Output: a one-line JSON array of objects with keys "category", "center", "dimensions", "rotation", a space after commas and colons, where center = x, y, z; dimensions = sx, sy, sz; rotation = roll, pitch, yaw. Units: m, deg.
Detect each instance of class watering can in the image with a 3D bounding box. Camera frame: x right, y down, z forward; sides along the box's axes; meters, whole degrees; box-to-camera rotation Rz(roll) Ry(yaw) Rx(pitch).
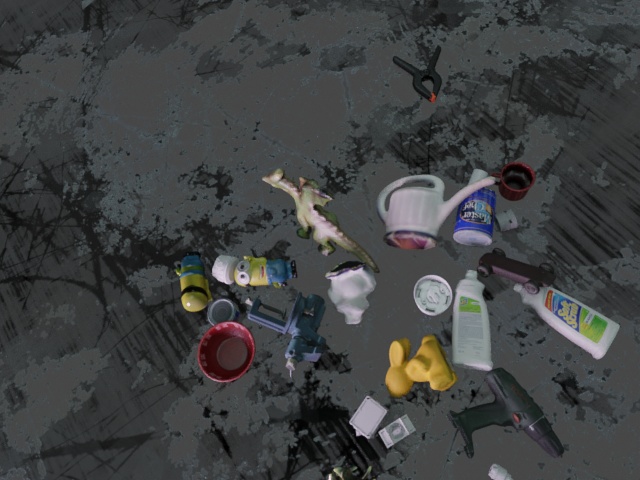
[{"category": "watering can", "center": [0.300, -0.080, 1.419], "dimensions": [0.347, 0.103, 0.227], "rotation": [0, 69, 38]}]

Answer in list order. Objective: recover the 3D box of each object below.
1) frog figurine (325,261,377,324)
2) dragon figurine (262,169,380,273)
[{"category": "frog figurine", "center": [0.092, 0.142, 1.410], "dimensions": [0.138, 0.123, 0.158], "rotation": [-19, 101, -8]}, {"category": "dragon figurine", "center": [0.004, -0.072, 1.432], "dimensions": [0.414, 0.238, 0.123], "rotation": [34, 72, 23]}]
